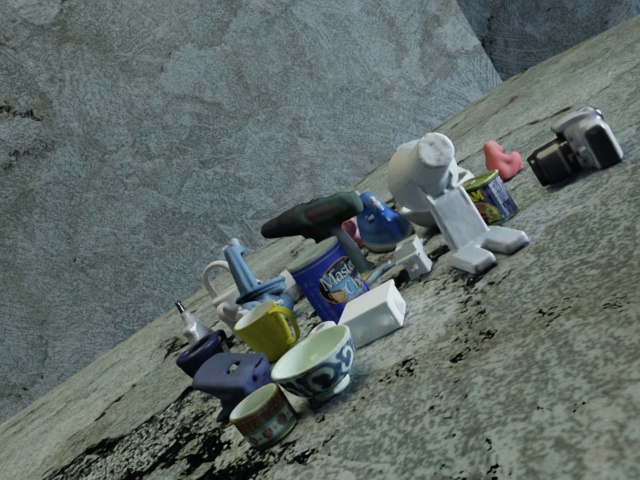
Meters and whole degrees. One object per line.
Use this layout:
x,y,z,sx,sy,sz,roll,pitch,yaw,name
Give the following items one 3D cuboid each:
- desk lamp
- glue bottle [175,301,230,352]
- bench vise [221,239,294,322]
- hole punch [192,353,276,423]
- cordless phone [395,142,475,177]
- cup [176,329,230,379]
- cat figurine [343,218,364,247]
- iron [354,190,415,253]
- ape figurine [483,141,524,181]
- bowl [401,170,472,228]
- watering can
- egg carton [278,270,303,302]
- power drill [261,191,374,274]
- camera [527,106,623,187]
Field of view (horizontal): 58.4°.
0.203,-0.070,0.912,0.118,0.213,0.203,-34,8,-3,desk lamp
-0.265,0.206,1.251,0.037,0.173,0.078,-29,9,29,glue bottle
-0.136,0.100,1.210,0.121,0.220,0.207,-33,8,0,bench vise
-0.135,0.223,0.927,0.101,0.091,0.109,-30,9,23,hole punch
0.265,-0.164,1.343,0.148,0.185,0.094,-38,10,-32,cordless phone
-0.208,0.238,1.113,0.091,0.095,0.118,-26,11,43,cup
0.074,-0.028,1.532,0.067,0.118,0.128,-32,8,9,cat figurine
0.139,-0.057,1.355,0.118,0.141,0.258,-34,8,-3,iron
0.393,-0.177,1.260,0.076,0.092,0.077,-37,9,-25,ape figurine
0.262,-0.074,1.220,0.167,0.075,0.167,-32,8,5,bowl
-0.205,0.135,1.368,0.101,0.194,0.173,-33,8,2,watering can
-0.039,0.091,1.434,0.150,0.069,0.107,-34,8,-7,egg carton
0.011,0.004,1.245,0.229,0.208,0.076,-31,8,16,power drill
0.429,-0.163,0.993,0.136,0.101,0.143,-30,8,22,camera
